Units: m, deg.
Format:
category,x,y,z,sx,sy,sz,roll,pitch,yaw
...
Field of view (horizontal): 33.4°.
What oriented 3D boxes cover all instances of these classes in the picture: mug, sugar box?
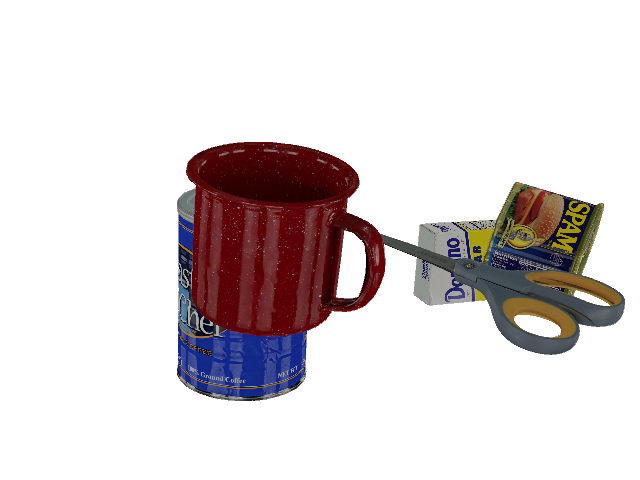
category,x,y,z,sx,sy,sz,roll,pitch,yaw
mug,-0.018,0.003,0.581,0.117,0.081,0.093,17,27,23
sugar box,0.202,0.023,1.280,0.176,0.093,0.048,-5,20,-23

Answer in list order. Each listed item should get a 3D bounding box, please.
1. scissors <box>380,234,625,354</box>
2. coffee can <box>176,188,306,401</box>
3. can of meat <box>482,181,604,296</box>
category,x,y,z,sx,sy,sz,roll,pitch,yaw
scissors,0.102,0.033,0.729,0.202,0.016,0.096,12,32,23
coffee can,-0.059,0.037,0.817,0.103,0.140,0.103,3,19,-1
can of meat,0.203,-0.001,0.975,0.084,0.057,0.102,18,47,17
